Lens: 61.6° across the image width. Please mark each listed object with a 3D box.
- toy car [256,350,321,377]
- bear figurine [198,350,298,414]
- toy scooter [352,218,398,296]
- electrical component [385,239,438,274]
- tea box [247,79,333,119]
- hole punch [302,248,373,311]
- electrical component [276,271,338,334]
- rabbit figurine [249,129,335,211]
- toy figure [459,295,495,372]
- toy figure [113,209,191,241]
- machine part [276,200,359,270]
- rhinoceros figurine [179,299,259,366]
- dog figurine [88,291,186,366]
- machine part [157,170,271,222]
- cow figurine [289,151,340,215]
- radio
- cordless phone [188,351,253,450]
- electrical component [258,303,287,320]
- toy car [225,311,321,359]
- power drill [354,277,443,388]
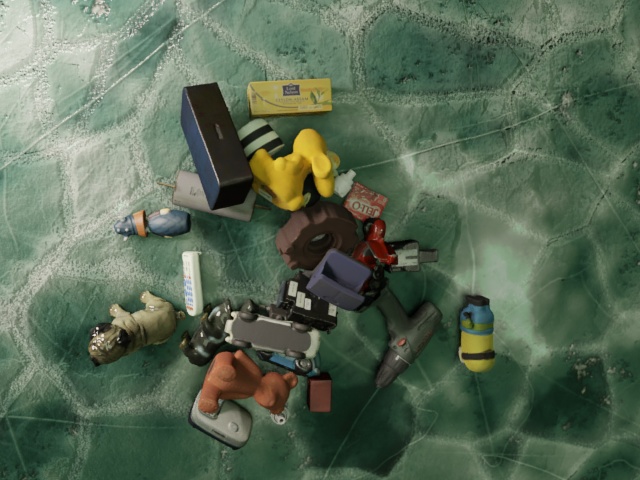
[{"bbox_3d":[-0.064,0.239,1.205,0.162,0.109,0.103,23,69,0],"label":"toy car"},{"bbox_3d":[-0.146,0.318,1.142,0.196,0.132,0.120,29,100,-12],"label":"bear figurine"},{"bbox_3d":[0.119,0.050,1.174,0.075,0.135,0.183,6,111,-27],"label":"toy scooter"},{"bbox_3d":[0.210,0.035,1.247,0.119,0.048,0.074,-8,99,-10],"label":"electrical component"},{"bbox_3d":[-0.065,-0.296,1.131,0.170,0.098,0.068,-7,99,-11],"label":"tea box"},{"bbox_3d":[0.036,0.098,1.124,0.142,0.092,0.115,26,132,-8],"label":"hole punch"},{"bbox_3d":[-0.026,0.135,1.184,0.134,0.115,0.058,20,137,-12],"label":"electrical component"},{"bbox_3d":[-0.043,-0.151,1.080,0.163,0.121,0.173,28,68,23],"label":"rabbit figurine"},{"bbox_3d":[0.375,0.225,1.280,0.082,0.089,0.180,2,99,-3],"label":"toy figure"},{"bbox_3d":[-0.353,-0.032,1.133,0.154,0.058,0.064,-2,92,-5],"label":"toy figure"},{"bbox_3d":[-0.002,-0.003,1.152,0.179,0.056,0.179,-15,139,-14],"label":"machine part"},{"bbox_3d":[-0.219,0.197,1.177,0.190,0.073,0.112,-43,101,-2],"label":"rhinoceros figurine"},{"bbox_3d":[-0.366,0.187,1.090,0.172,0.191,0.121,-23,101,-8],"label":"dog figurine"},{"bbox_3d":[-0.222,-0.092,1.137,0.243,0.079,0.079,14,94,-12],"label":"machine part"},{"bbox_3d":[-0.014,-0.122,1.162,0.068,0.098,0.167,34,92,-8],"label":"cow figurine"},{"bbox_3d":[-0.209,-0.180,1.062,0.073,0.131,0.229,-14,72,-23],"label":"radio"},{"bbox_3d":[-0.196,0.355,1.206,0.146,0.089,0.184,34,71,-12],"label":"cordless phone"},{"bbox_3d":[-0.092,0.166,1.200,0.094,0.063,0.021,15,102,-11],"label":"electrical component"},{"bbox_3d":[-0.100,0.200,1.127,0.202,0.056,0.073,11,82,1],"label":"toy car"},{"bbox_3d":[0.161,0.204,1.242,0.232,0.086,0.207,-44,100,-5],"label":"power drill"}]
